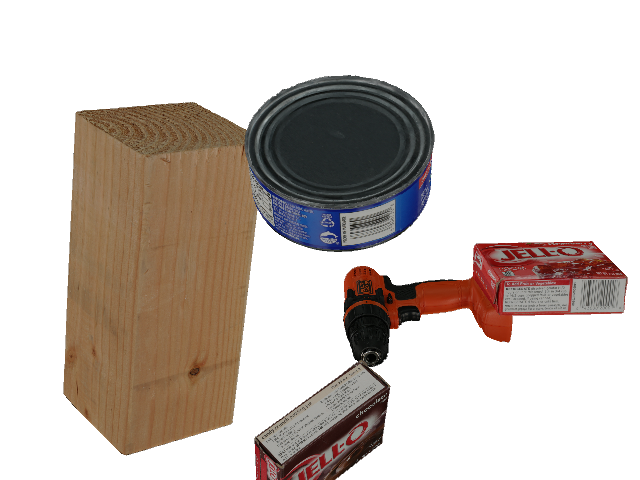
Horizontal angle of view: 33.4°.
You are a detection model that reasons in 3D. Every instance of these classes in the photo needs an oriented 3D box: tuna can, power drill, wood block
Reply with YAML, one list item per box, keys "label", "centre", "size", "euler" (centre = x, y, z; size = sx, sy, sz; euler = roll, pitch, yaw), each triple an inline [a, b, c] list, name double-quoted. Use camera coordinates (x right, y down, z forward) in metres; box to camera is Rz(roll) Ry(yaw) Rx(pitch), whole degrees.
- label: "tuna can"
  centre: [0.009, -0.036, 0.492]
  size: [0.086, 0.086, 0.034]
  euler: [0, -41, 4]
- label: "power drill"
  centre: [0.119, 0.082, 1.213]
  size: [0.187, 0.057, 0.184]
  euler: [-1, 27, -1]
- label: "wood block"
  centre: [-0.106, 0.023, 0.702]
  size: [0.090, 0.206, 0.090]
  euler: [-10, 29, -38]

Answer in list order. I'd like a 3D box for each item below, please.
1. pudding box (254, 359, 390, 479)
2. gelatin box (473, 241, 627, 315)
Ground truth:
- label: "pudding box"
  centre: [0.001, 0.157, 0.839]
  size: [0.113, 0.090, 0.039]
  euler: [-35, 60, -26]
- label: "gelatin box"
  centre: [0.155, 0.024, 0.734]
  size: [0.089, 0.030, 0.073]
  euler: [-1, 18, -4]
